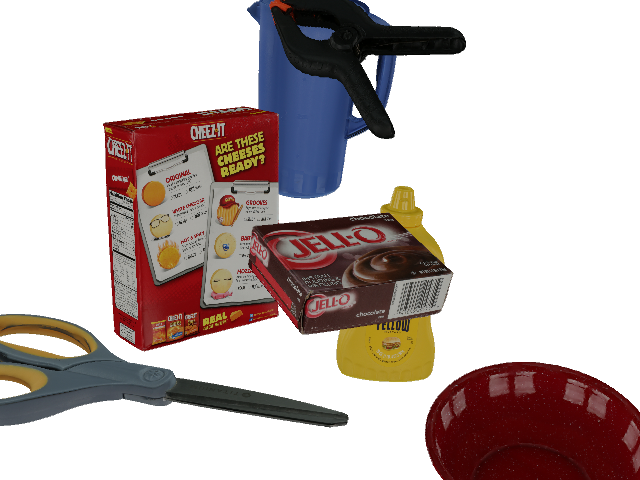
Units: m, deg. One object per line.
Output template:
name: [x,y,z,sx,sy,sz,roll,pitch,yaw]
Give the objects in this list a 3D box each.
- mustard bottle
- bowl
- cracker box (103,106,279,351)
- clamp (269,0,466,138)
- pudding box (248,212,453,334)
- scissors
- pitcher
mustard bottle: [0.071,0.041,1.042,0.096,0.192,0.058,4,17,-4]
bowl: [0.155,0.159,0.765,0.162,0.055,0.162,-1,36,0]
cracker box: [-0.123,-0.016,1.046,0.163,0.214,0.072,-12,20,-37]
clamp: [0.035,-0.169,0.913,0.172,0.120,0.039,40,-23,22]
pudding box: [0.019,0.020,0.729,0.113,0.039,0.090,-4,32,-28]
scissors: [-0.097,0.076,0.508,0.202,0.016,0.096,15,28,26]
pitcher: [-0.007,-0.178,1.318,0.144,0.243,0.149,-10,29,-29]
